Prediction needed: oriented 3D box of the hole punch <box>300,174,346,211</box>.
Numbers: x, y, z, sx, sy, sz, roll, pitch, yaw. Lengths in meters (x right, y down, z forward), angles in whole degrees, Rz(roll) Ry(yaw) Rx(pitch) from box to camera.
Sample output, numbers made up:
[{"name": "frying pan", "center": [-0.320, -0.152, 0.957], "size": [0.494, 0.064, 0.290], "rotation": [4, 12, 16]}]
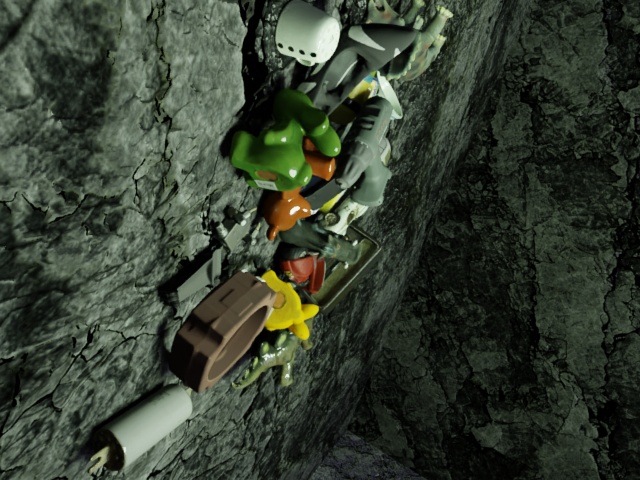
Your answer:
[{"name": "hole punch", "center": [-0.008, -0.128, 1.147], "size": [0.116, 0.092, 0.142], "rotation": [-38, 169, 13]}]

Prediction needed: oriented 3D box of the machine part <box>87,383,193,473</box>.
[{"name": "machine part", "center": [-0.304, 0.320, 0.937], "size": [0.243, 0.079, 0.079], "rotation": [-26, 139, -60]}]

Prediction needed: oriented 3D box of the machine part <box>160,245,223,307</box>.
[{"name": "machine part", "center": [-0.211, 0.066, 0.910], "size": [0.139, 0.039, 0.084], "rotation": [-42, 157, -51]}]

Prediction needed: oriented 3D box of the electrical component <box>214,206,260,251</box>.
[{"name": "electrical component", "center": [-0.145, -0.020, 0.955], "size": [0.078, 0.045, 0.102], "rotation": [-56, 160, -26]}]

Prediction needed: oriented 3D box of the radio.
[{"name": "radio", "center": [0.041, 0.065, 1.367], "size": [0.229, 0.131, 0.073], "rotation": [-46, 160, -6]}]

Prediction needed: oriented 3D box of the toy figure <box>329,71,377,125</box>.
[{"name": "toy figure", "center": [0.063, -0.317, 1.063], "size": [0.089, 0.082, 0.180], "rotation": [-6, 126, -55]}]

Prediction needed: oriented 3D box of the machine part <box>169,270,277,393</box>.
[{"name": "machine part", "center": [-0.181, 0.166, 0.995], "size": [0.201, 0.087, 0.201], "rotation": [-44, 163, -43]}]

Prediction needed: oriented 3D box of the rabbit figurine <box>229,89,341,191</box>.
[{"name": "rabbit figurine", "center": [-0.052, -0.176, 0.875], "size": [0.121, 0.159, 0.170], "rotation": [47, 55, -59]}]

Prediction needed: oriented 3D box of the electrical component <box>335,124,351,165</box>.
[{"name": "electrical component", "center": [0.068, -0.215, 1.219], "size": [0.119, 0.075, 0.047], "rotation": [-66, 161, -6]}]

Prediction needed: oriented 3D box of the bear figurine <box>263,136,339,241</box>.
[{"name": "bear figurine", "center": [-0.041, -0.093, 1.013], "size": [0.120, 0.132, 0.195], "rotation": [-75, 172, -57]}]

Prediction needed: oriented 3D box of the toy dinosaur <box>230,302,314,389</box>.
[{"name": "toy dinosaur", "center": [-0.103, 0.262, 1.368], "size": [0.471, 0.105, 0.198], "rotation": [-51, 152, -56]}]

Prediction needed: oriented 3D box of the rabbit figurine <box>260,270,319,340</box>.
[{"name": "rabbit figurine", "center": [-0.087, 0.153, 1.220], "size": [0.173, 0.162, 0.122], "rotation": [116, -6, -72]}]

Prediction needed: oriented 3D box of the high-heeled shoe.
[{"name": "high-heeled shoe", "center": [0.046, -0.264, 0.895], "size": [0.086, 0.249, 0.145], "rotation": [15, 80, -42]}]

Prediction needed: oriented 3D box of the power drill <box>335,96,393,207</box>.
[{"name": "power drill", "center": [0.086, -0.151, 1.063], "size": [0.207, 0.086, 0.232], "rotation": [63, 43, -57]}]

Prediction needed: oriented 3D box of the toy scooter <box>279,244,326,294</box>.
[{"name": "toy scooter", "center": [-0.035, 0.071, 1.267], "size": [0.184, 0.075, 0.135], "rotation": [-16, 108, -62]}]

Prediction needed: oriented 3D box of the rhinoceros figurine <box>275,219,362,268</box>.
[{"name": "rhinoceros figurine", "center": [-0.002, -0.003, 1.149], "size": [0.112, 0.190, 0.073], "rotation": [-110, -138, -78]}]

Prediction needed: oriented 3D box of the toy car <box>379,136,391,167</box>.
[{"name": "toy car", "center": [0.120, -0.211, 1.322], "size": [0.161, 0.103, 0.109], "rotation": [-51, 159, -27]}]

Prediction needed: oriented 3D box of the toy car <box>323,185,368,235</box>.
[{"name": "toy car", "center": [0.066, -0.066, 1.294], "size": [0.202, 0.056, 0.073], "rotation": [-47, 159, -25]}]

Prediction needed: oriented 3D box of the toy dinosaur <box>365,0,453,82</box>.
[{"name": "toy dinosaur", "center": [0.203, -0.433, 1.241], "size": [0.192, 0.131, 0.404], "rotation": [-53, 167, 8]}]
